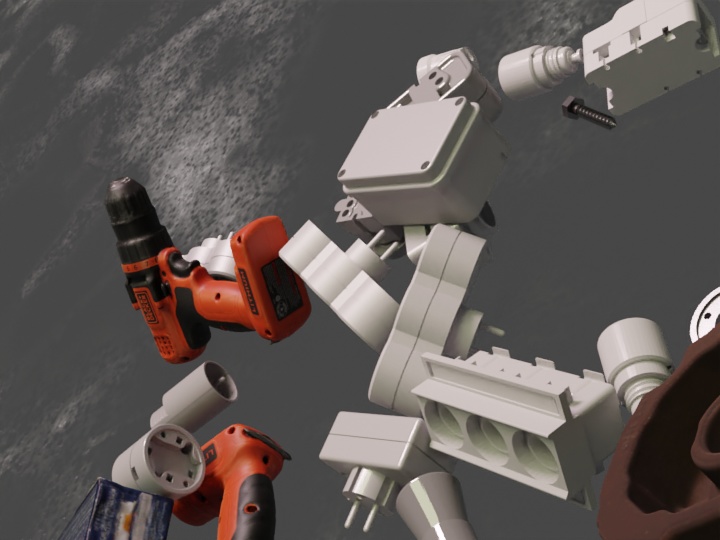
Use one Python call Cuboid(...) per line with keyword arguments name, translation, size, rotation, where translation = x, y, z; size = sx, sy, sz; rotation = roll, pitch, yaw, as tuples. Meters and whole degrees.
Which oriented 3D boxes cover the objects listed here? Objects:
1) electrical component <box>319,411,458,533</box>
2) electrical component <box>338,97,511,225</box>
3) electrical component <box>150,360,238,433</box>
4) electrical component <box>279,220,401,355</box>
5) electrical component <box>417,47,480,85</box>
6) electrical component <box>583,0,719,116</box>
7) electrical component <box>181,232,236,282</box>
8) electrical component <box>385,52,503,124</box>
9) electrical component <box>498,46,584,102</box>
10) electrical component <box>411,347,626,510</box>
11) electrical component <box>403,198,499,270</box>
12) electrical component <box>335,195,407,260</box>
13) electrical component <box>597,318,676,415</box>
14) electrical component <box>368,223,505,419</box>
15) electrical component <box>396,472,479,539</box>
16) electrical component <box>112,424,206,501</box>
Cuboid(name="electrical component", translation=(0.012, 0.141, 0.728), size=(0.083, 0.047, 0.075), rotation=(-4, 53, 48))
Cuboid(name="electrical component", translation=(0.047, -0.081, 0.814), size=(0.113, 0.057, 0.078), rotation=(1, 56, 50))
Cuboid(name="electrical component", translation=(-0.151, 0.120, 0.947), size=(0.081, 0.043, 0.043), rotation=(-38, 34, 16))
Cuboid(name="electrical component", translation=(0.000, 0.000, 0.861), size=(0.073, 0.052, 0.138), rotation=(-47, 51, 0))
Cuboid(name="electrical component", translation=(0.082, -0.183, 0.994), size=(0.046, 0.040, 0.040), rotation=(-13, 46, 35))
Cuboid(name="electrical component", translation=(0.217, -0.167, 0.806), size=(0.089, 0.050, 0.055), rotation=(-25, 39, 32))
Cuboid(name="electrical component", translation=(-0.145, -0.007, 1.064), size=(0.138, 0.052, 0.073), rotation=(-12, 47, 43))
Cuboid(name="electrical component", translation=(0.073, -0.133, 0.932), size=(0.095, 0.059, 0.053), rotation=(-39, 33, 15))
Cuboid(name="electrical component", translation=(0.152, -0.167, 0.893), size=(0.078, 0.040, 0.040), rotation=(-12, 48, 43))
Cuboid(name="electrical component", translation=(0.098, 0.089, 0.660), size=(0.063, 0.078, 0.121), rotation=(-31, 23, -29))
Cuboid(name="electrical component", translation=(0.071, -0.039, 0.845), size=(0.056, 0.050, 0.089), rotation=(-33, 35, 23))
Cuboid(name="electrical component", translation=(0.019, -0.041, 0.903), size=(0.066, 0.055, 0.048), rotation=(-6, 51, 47))
Cuboid(name="electrical component", translation=(0.166, 0.064, 0.634), size=(0.040, 0.040, 0.078), rotation=(-32, 36, 24))
Cuboid(name="electrical component", translation=(0.065, 0.042, 0.763), size=(0.074, 0.052, 0.138), rotation=(20, 79, 11))
Cuboid(name="electrical component", translation=(0.053, 0.163, 0.665), size=(0.044, 0.044, 0.065), rotation=(-41, 38, 12))
Cuboid(name="electrical component", translation=(-0.151, 0.149, 0.801), size=(0.047, 0.055, 0.055), rotation=(-34, 34, 34))
